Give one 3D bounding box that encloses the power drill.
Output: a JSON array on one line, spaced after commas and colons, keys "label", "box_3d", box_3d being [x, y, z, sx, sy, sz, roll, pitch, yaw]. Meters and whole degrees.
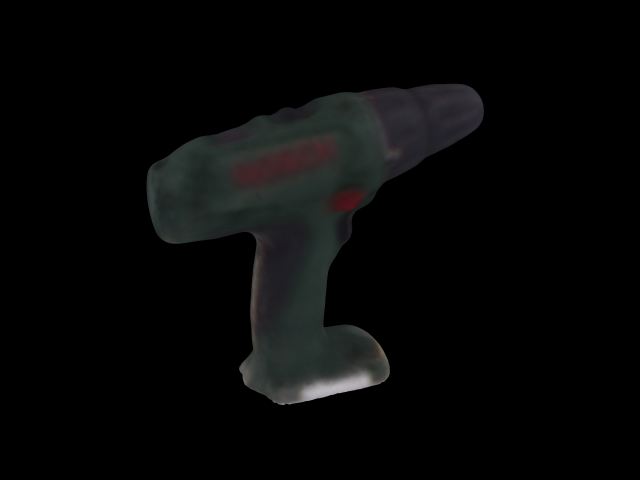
[{"label": "power drill", "box_3d": [0.004, 0.001, 0.400, 0.230, 0.208, 0.075, -8, 24, -18]}]
